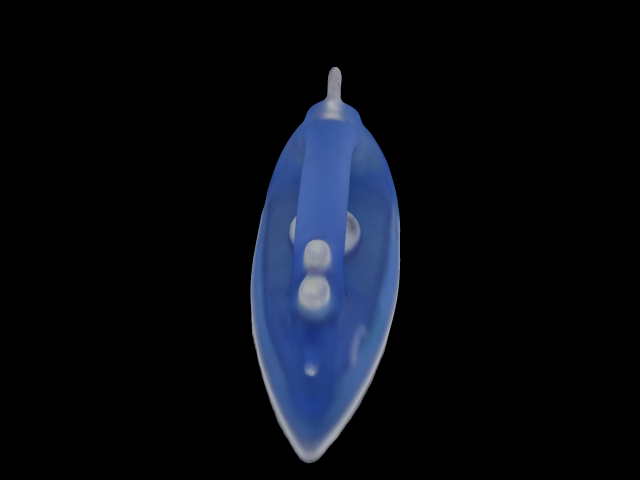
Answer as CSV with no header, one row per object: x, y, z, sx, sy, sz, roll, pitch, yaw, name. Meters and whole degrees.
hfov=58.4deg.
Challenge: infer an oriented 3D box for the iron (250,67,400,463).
0.004,0.001,0.400,0.118,0.141,0.258,2,47,3,iron
